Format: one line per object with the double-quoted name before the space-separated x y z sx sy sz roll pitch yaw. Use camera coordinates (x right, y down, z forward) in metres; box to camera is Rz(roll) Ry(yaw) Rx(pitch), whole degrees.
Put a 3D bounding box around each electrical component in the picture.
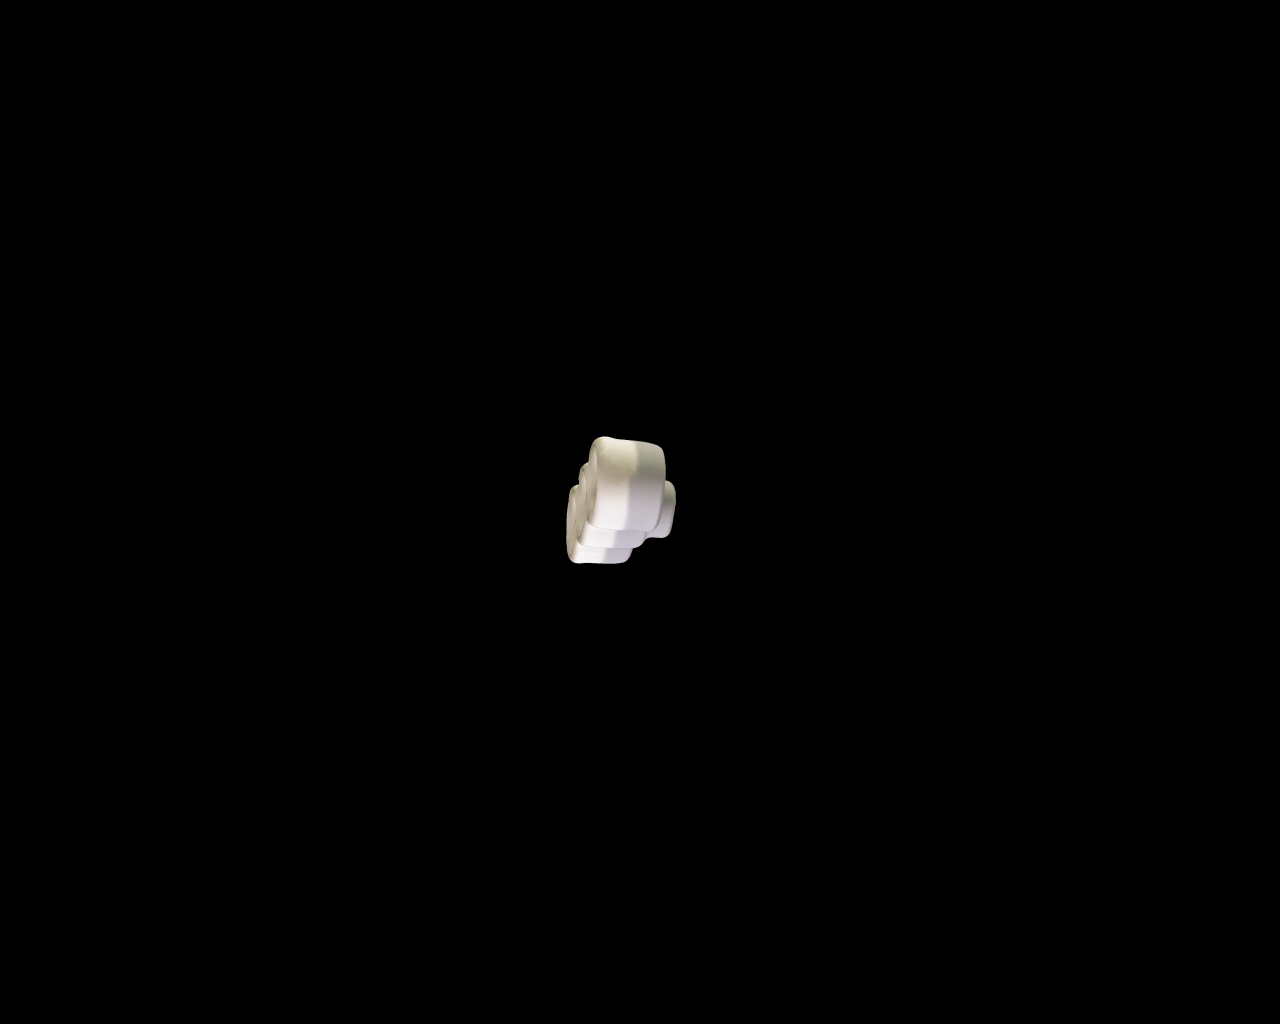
"electrical component" 0.001 -0.003 0.650 0.074 0.052 0.138 3 -16 -11
